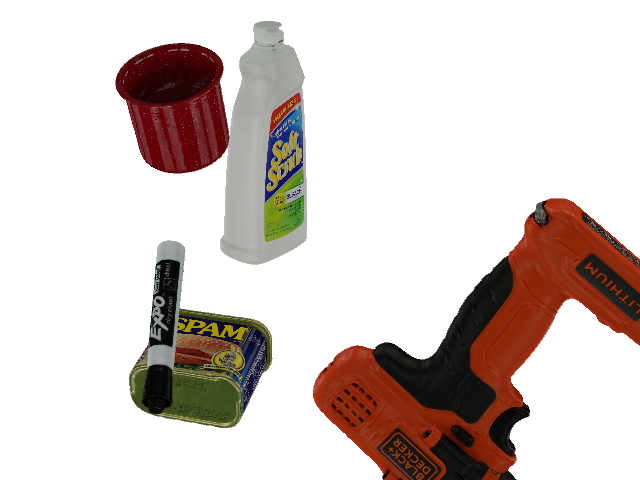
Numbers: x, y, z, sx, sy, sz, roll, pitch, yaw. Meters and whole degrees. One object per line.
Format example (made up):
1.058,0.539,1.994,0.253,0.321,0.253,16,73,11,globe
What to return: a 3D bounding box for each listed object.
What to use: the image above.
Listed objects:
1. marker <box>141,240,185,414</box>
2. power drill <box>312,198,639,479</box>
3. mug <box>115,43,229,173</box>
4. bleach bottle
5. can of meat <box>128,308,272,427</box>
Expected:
-0.100,0.054,0.684,0.020,0.121,0.020,0,-35,0,marker
0.115,0.085,0.585,0.184,0.188,0.057,42,15,1,power drill
-0.129,-0.121,0.943,0.093,0.081,0.117,-16,44,-9,mug
-0.061,-0.107,1.146,0.068,0.251,0.102,21,32,36,bleach bottle
-0.100,0.107,0.894,0.102,0.057,0.083,7,30,11,can of meat
